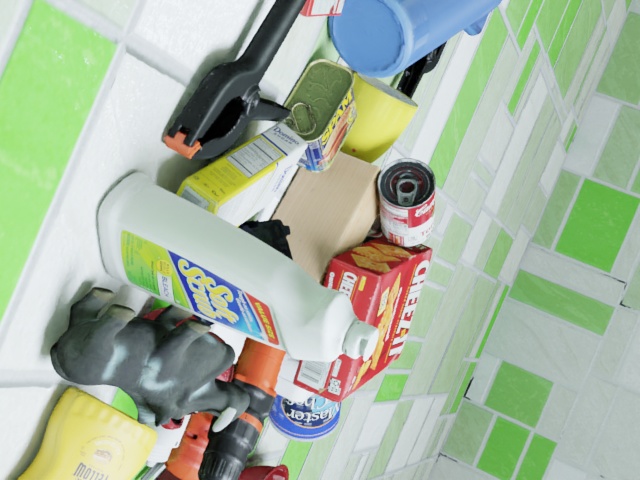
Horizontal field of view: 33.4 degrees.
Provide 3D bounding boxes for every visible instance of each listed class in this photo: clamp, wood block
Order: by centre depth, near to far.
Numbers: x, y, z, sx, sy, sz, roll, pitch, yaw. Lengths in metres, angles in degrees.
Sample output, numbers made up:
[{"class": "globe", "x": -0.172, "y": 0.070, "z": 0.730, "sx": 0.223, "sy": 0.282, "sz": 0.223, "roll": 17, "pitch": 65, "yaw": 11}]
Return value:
[{"class": "clamp", "x": -0.075, "y": -0.134, "z": 1.021, "sx": 0.209, "sy": 0.036, "sz": 0.165, "roll": -52, "pitch": 160, "yaw": -35}, {"class": "wood block", "x": -0.008, "y": 0.002, "z": 1.274, "sx": 0.206, "sy": 0.091, "sz": 0.090, "roll": -62, "pitch": 162, "yaw": -15}, {"class": "clamp", "x": 0.137, "y": -0.248, "z": 1.459, "sx": 0.171, "sy": 0.039, "sz": 0.120, "roll": -37, "pitch": 147, "yaw": -56}]

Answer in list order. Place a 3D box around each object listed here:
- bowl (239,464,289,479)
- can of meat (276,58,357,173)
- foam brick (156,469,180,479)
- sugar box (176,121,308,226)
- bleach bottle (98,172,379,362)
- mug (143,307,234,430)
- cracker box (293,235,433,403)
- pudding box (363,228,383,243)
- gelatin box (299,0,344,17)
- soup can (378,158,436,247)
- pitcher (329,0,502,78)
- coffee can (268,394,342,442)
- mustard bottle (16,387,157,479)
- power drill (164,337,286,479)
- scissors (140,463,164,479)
[{"class": "bowl", "x": -0.107, "y": 0.378, "z": 1.499, "sx": 0.162, "sy": 0.055, "sz": 0.162, "roll": -53, "pitch": 157, "yaw": -35}, {"class": "can of meat", "x": -0.001, "y": -0.136, "z": 1.191, "sx": 0.102, "sy": 0.057, "sz": 0.084, "roll": -60, "pitch": 163, "yaw": -17}, {"class": "foam brick", "x": -0.162, "y": 0.298, "z": 1.260, "sx": 0.078, "sy": 0.053, "sz": 0.051, "roll": -43, "pitch": 150, "yaw": -49}, {"class": "sugar box", "x": -0.087, "y": -0.047, "z": 1.045, "sx": 0.093, "sy": 0.048, "sz": 0.176, "roll": -55, "pitch": 174, "yaw": 36}, {"class": "bleach bottle", "x": -0.067, "y": 0.033, "z": 0.903, "sx": 0.068, "sy": 0.251, "sz": 0.103, "roll": -50, "pitch": 155, "yaw": -40}, {"class": "mug", "x": -0.143, "y": 0.128, "z": 1.049, "sx": 0.081, "sy": 0.093, "sz": 0.117, "roll": 61, "pitch": 33, "yaw": -60}, {"class": "cracker box", "x": 0.058, "y": 0.089, "z": 1.299, "sx": 0.213, "sy": 0.072, "sz": 0.164, "roll": -19, "pitch": 129, "yaw": -66}, {"class": "pudding box", "x": 0.031, "y": 0.004, "z": 1.385, "sx": 0.113, "sy": 0.090, "sz": 0.039, "roll": -28, "pitch": 138, "yaw": -61}, {"class": "gelatin box", "x": 0.001, "y": -0.267, "z": 1.085, "sx": 0.089, "sy": 0.030, "sz": 0.073, "roll": -27, "pitch": 135, "yaw": -62}, {"class": "soup can", "x": 0.105, "y": -0.043, "z": 1.281, "sx": 0.068, "sy": 0.068, "sz": 0.102, "roll": -59, "pitch": 162, "yaw": -22}, {"class": "pitcher", "x": 0.110, "y": -0.290, "z": 1.229, "sx": 0.242, "sy": 0.149, "sz": 0.145, "roll": -43, "pitch": 166, "yaw": -44}, {"class": "coffee can", "x": -0.016, "y": 0.191, "z": 1.454, "sx": 0.102, "sy": 0.103, "sz": 0.140, "roll": -47, "pitch": 153, "yaw": -45}, {"class": "mustard bottle", "x": -0.231, "y": 0.236, "z": 0.957, "sx": 0.096, "sy": 0.058, "sz": 0.191, "roll": 36, "pitch": 76, "yaw": -31}, {"class": "power drill", "x": -0.107, "y": 0.203, "z": 1.140, "sx": 0.188, "sy": 0.057, "sz": 0.184, "roll": -42, "pitch": -158, "yaw": 54}, {"class": "scissors", "x": -0.148, "y": 0.207, "z": 1.250, "sx": 0.201, "sy": 0.016, "sz": 0.096, "roll": -31, "pitch": 140, "yaw": -60}]
